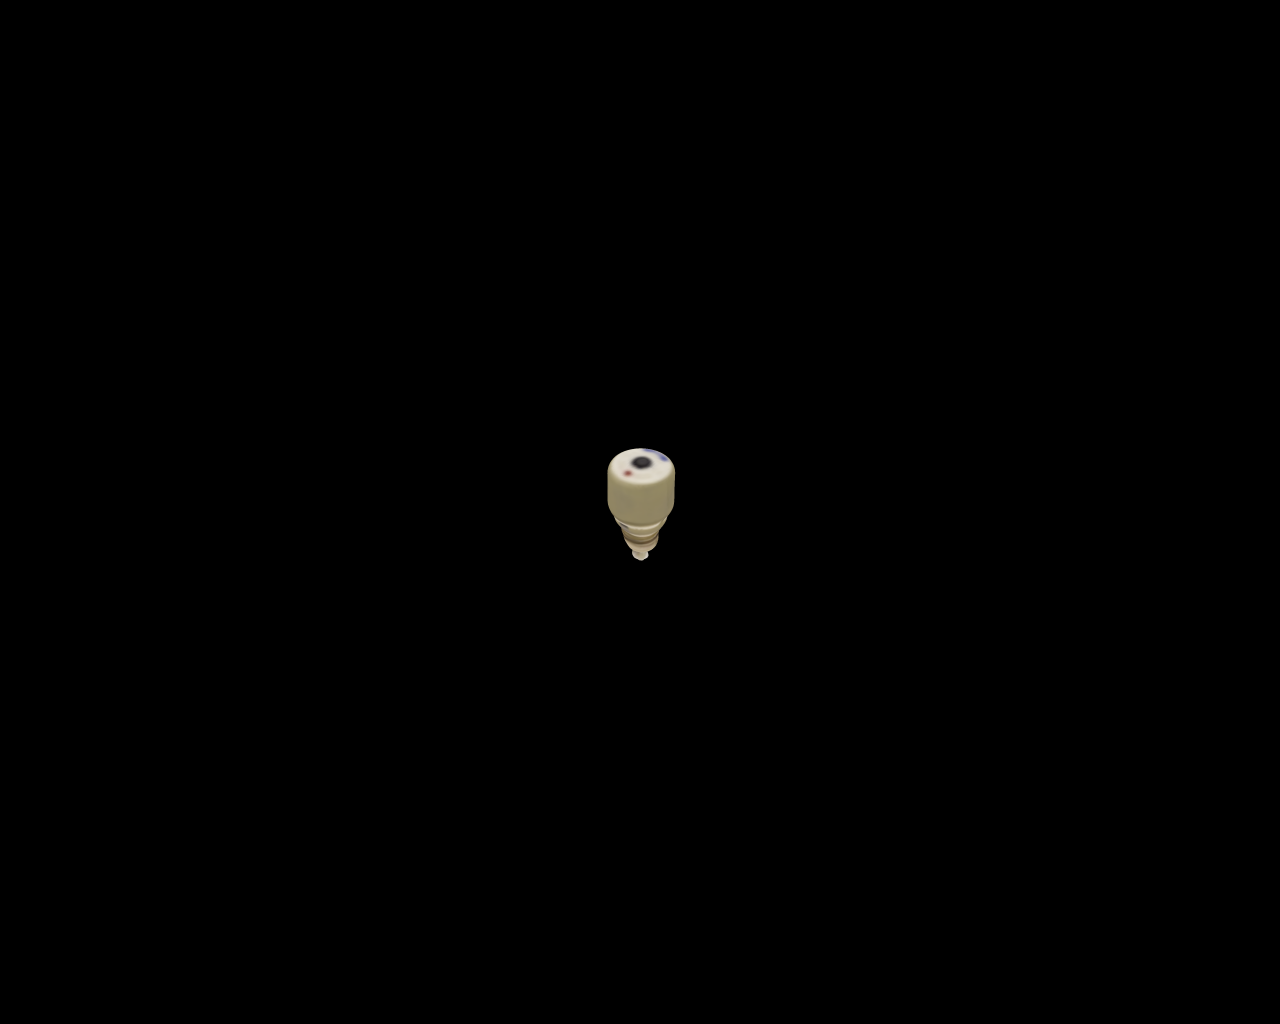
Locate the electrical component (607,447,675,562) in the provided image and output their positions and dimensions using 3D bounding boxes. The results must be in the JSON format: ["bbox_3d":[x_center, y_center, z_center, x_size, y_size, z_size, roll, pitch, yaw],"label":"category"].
[{"bbox_3d":[0.001,-0.003,0.650,0.040,0.078,0.040,0,39,0],"label":"electrical component"}]
